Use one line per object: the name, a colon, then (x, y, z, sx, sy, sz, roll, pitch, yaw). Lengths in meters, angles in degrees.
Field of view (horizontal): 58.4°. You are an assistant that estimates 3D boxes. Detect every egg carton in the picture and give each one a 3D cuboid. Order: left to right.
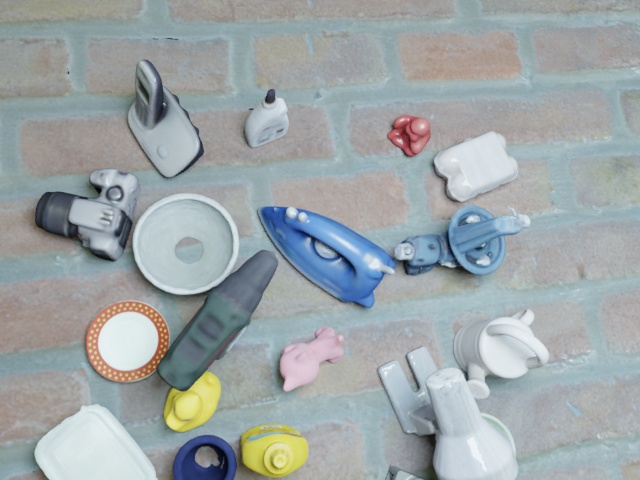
egg carton: (0.290, -0.138, 1.066, 0.150, 0.069, 0.107, -24, 83, -14)

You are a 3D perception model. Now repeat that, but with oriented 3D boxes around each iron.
iron: (0.009, 0.003, 0.950, 0.258, 0.141, 0.119, 32, 75, -2)

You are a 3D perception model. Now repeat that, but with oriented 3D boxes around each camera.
camera: (-0.373, -0.052, 0.917, 0.137, 0.100, 0.143, 13, 76, -7)

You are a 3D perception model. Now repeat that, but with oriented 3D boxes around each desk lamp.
desk lamp: (0.192, 0.275, 0.887, 0.118, 0.213, 0.203, -24, 83, -13)

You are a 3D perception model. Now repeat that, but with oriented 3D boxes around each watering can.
watering can: (0.298, 0.183, 0.935, 0.101, 0.194, 0.173, 21, 75, -4)

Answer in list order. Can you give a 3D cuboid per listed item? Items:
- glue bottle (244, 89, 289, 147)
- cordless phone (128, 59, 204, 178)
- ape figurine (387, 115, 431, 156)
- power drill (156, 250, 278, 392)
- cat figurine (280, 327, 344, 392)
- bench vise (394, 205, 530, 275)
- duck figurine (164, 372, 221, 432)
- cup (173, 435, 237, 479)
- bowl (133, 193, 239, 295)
glue bottle: (-0.086, -0.211, 0.963, 0.078, 0.173, 0.037, -23, 83, -13)
cordless phone: (-0.253, -0.195, 0.924, 0.094, 0.185, 0.147, -36, 86, -15)
ape figurine: (0.173, -0.197, 1.047, 0.076, 0.092, 0.078, -6, 79, -11)
power drill: (-0.149, 0.121, 0.863, 0.075, 0.208, 0.230, 37, 75, 0)
cat figurine: (-0.016, 0.188, 0.919, 0.128, 0.117, 0.067, -29, 84, -14)
bench vise: (0.238, 0.012, 0.947, 0.208, 0.219, 0.121, -27, 83, -14)
duck figurine: (-0.199, 0.252, 0.890, 0.077, 0.086, 0.105, 41, 75, 1)
cup: (-0.164, 0.350, 0.870, 0.092, 0.095, 0.118, -39, 87, -15)
bowl: (-0.217, 0.012, 0.944, 0.167, 0.074, 0.167, 2, 78, -9)
